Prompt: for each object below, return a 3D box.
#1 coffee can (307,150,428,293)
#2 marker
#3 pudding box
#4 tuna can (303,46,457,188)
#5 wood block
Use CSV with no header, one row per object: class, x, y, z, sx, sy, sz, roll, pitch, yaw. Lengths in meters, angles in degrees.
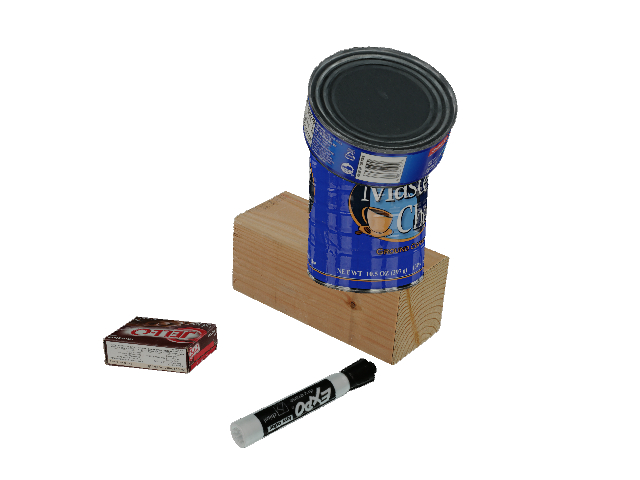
coffee can,0.040,-0.038,0.904,0.103,0.140,0.103,1,18,-1
marker,-0.009,0.112,0.749,0.120,0.020,0.020,-22,12,-32
pudding box,-0.194,0.126,1.298,0.114,0.039,0.090,2,13,17
tuna can,0.033,-0.071,0.613,0.086,0.086,0.034,0,-39,-10
wood block,0.016,0.034,1.089,0.206,0.091,0.090,23,35,31
